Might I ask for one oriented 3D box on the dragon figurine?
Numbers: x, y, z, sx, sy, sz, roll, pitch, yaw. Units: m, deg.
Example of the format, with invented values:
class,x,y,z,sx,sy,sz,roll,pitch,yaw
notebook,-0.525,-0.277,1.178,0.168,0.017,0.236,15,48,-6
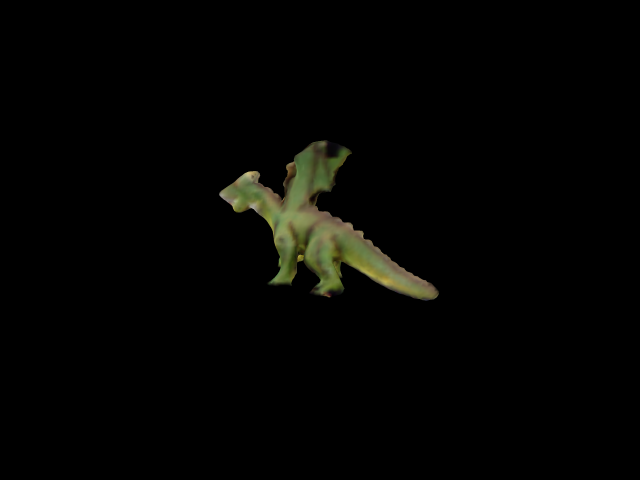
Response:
class,x,y,z,sx,sy,sz,roll,pitch,yaw
dragon figurine,0.003,-0.043,0.850,0.410,0.241,0.123,5,9,29
